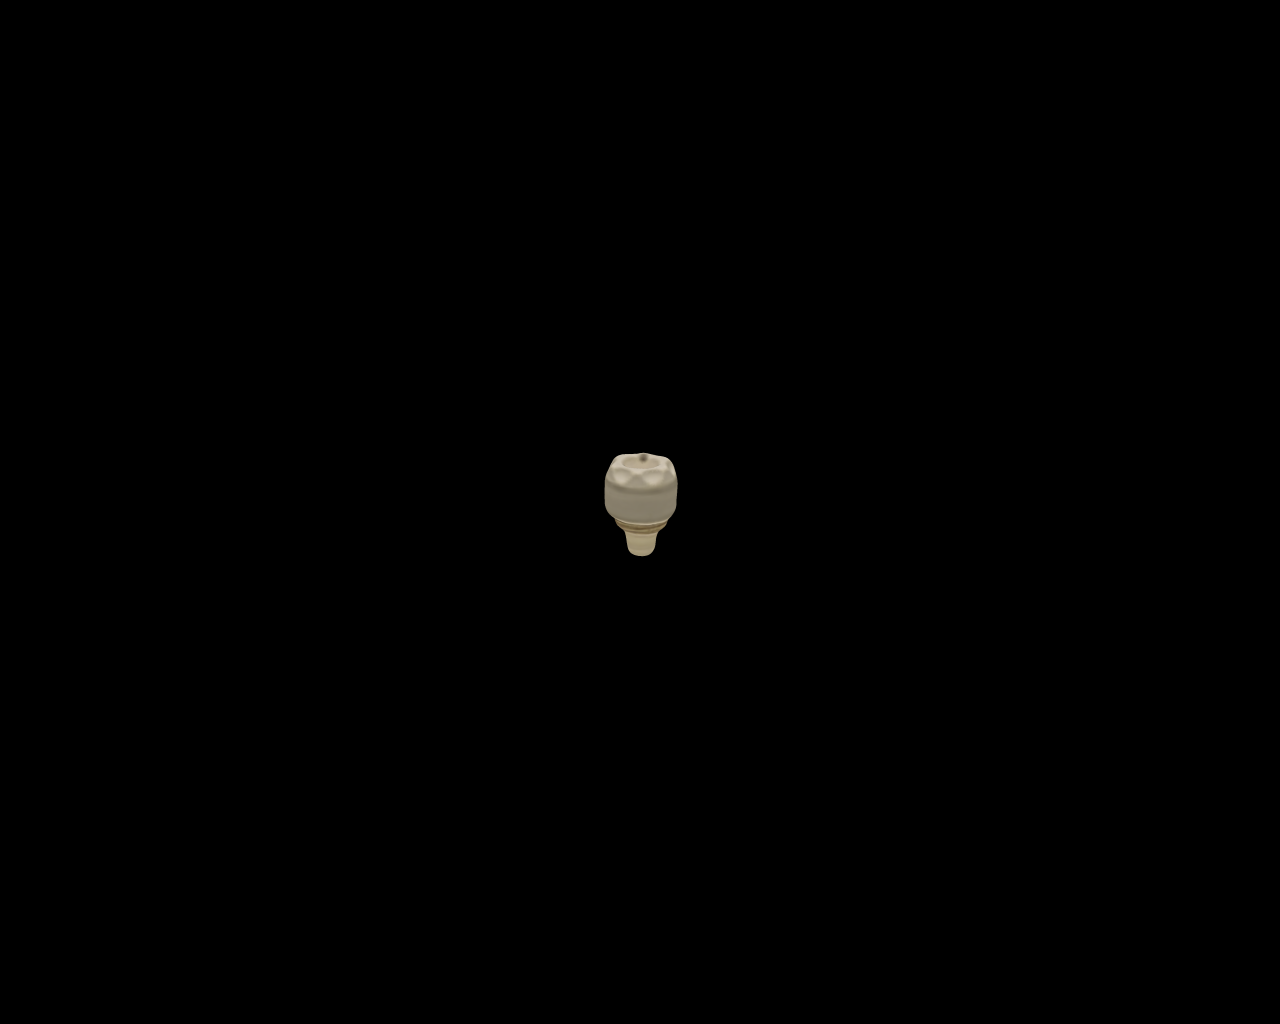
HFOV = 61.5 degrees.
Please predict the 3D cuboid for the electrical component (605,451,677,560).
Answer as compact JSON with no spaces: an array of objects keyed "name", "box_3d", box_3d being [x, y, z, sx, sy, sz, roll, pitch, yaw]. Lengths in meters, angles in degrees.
[{"name":"electrical component","box_3d":[0.001,-0.003,0.650,0.043,0.062,0.043,0,22,0]}]
